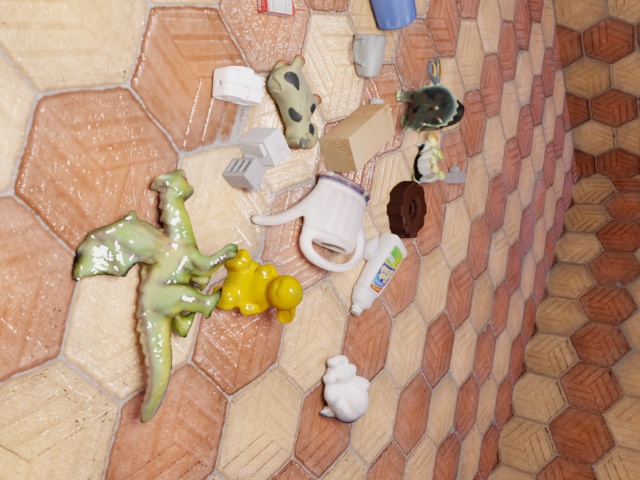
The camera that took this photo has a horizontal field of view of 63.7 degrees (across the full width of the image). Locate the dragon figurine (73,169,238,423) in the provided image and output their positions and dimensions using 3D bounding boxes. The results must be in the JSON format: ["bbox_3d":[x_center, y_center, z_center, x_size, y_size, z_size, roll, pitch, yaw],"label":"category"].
[{"bbox_3d":[-0.286,0.067,0.849,0.240,0.121,0.417,33,65,-30],"label":"dragon figurine"}]

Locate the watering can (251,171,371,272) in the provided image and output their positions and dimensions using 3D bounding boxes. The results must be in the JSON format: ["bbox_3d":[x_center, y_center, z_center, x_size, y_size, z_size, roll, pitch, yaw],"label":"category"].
[{"bbox_3d":[0.004,-0.060,1.188,0.344,0.104,0.227,31,69,-40],"label":"watering can"}]

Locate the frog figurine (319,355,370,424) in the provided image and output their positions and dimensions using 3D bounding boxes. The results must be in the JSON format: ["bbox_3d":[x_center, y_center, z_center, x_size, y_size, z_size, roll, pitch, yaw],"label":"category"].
[{"bbox_3d":[0.069,0.373,1.304,0.137,0.124,0.157,-1,108,-33],"label":"frog figurine"}]
